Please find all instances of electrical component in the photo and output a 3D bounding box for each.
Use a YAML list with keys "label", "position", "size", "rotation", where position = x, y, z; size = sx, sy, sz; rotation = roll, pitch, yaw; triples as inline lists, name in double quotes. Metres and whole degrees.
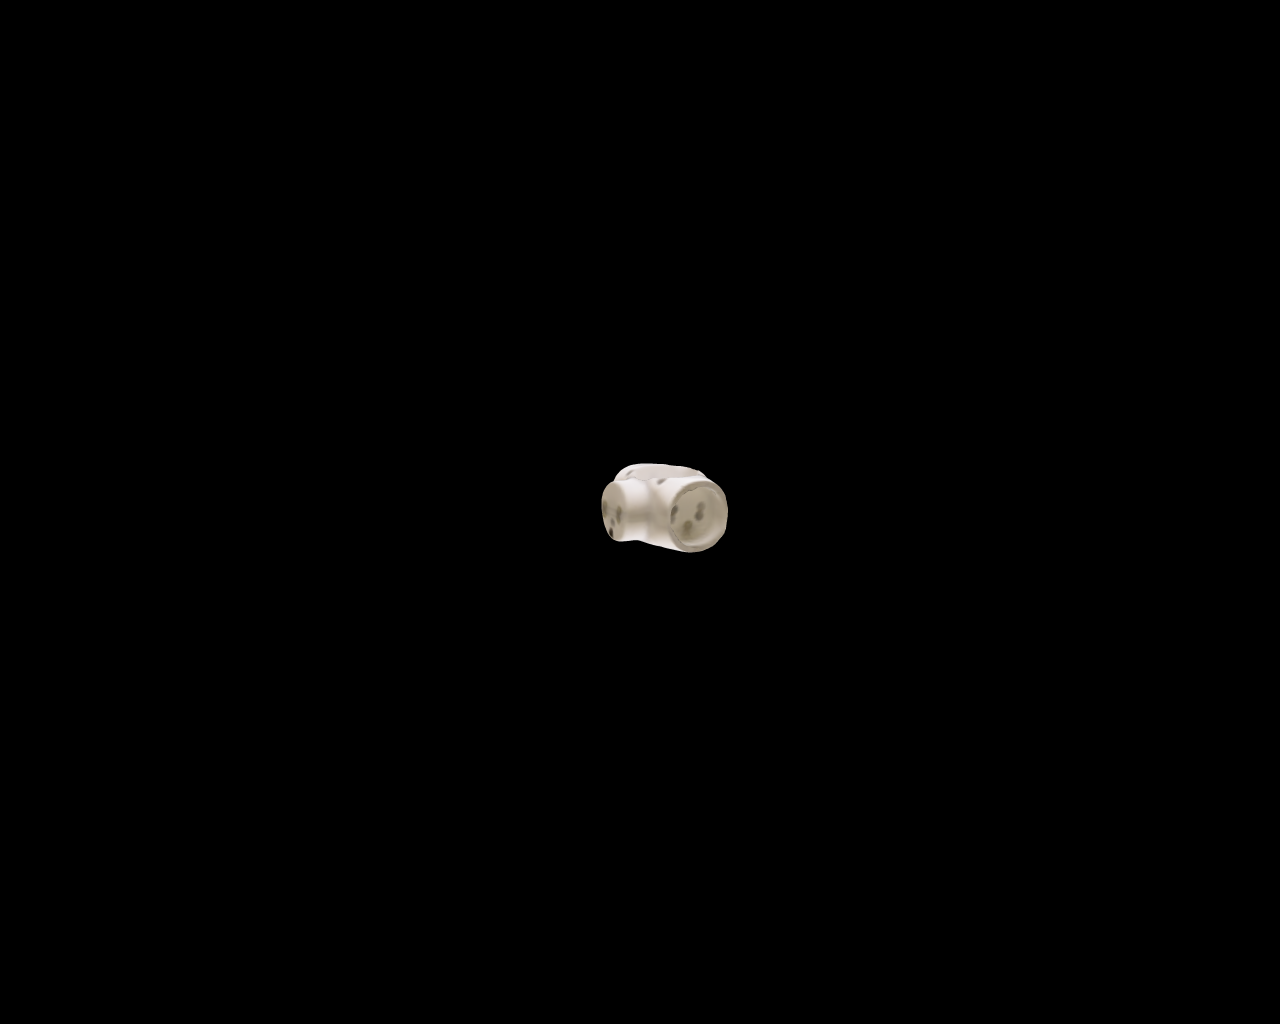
- label: "electrical component"
  position: [0.001, -0.003, 0.650]
  size: [0.079, 0.044, 0.077]
  rotation: [-6, 13, -27]
